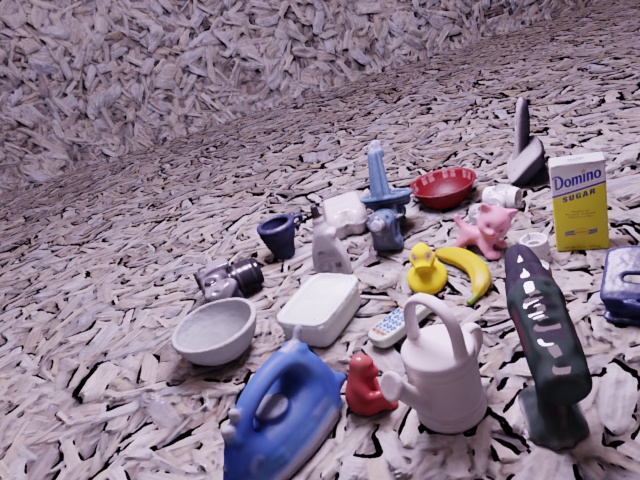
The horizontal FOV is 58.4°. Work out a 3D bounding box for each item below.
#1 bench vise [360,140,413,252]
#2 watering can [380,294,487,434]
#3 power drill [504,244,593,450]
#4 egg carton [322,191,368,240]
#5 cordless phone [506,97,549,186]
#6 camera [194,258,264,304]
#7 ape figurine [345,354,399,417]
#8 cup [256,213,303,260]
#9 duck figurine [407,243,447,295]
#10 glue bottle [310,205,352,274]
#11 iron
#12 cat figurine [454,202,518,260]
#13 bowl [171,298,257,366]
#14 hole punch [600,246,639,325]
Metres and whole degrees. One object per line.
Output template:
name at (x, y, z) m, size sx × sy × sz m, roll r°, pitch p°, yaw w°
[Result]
bench vise at (0.147, -0.099, 1.261) m, size 0.121 × 0.220 × 0.207 m, roll -15°, pitch 26°, yaw 5°
watering can at (0.157, 0.162, 0.770) m, size 0.100 × 0.194 × 0.173 m, roll 1°, pitch 32°, yaw 33°
power drill at (0.279, 0.142, 0.717) m, size 0.075 × 0.209 × 0.229 m, roll -13°, pitch 26°, yaw 10°
egg carton at (0.062, -0.063, 1.416) m, size 0.107 × 0.069 × 0.150 m, roll -17°, pitch 26°, yaw 2°
cordless phone at (0.481, -0.233, 1.355) m, size 0.094 × 0.185 × 0.147 m, roll -10°, pitch 27°, yaw 15°
camera at (-0.191, 0.090, 1.237) m, size 0.137 × 0.101 × 0.142 m, roll -25°, pitch 27°, yaw -15°
ape figurine at (0.069, 0.210, 0.849) m, size 0.076 × 0.092 × 0.078 m, roll -14°, pitch 26°, yaw 7°
cup at (-0.084, -0.007, 1.369) m, size 0.118 × 0.095 × 0.091 m, roll -28°, pitch 28°, yaw -20°
duck figurine at (0.200, 0.045, 1.098) m, size 0.077 × 0.086 × 0.104 m, roll -10°, pitch 27°, yaw 16°
glue bottle at (0.011, 0.004, 1.196) m, size 0.078 × 0.173 × 0.037 m, roll -8°, pitch 28°, yaw 18°
iron at (-0.072, 0.244, 0.812) m, size 0.118 × 0.142 × 0.259 m, roll 2°, pitch 32°, yaw 35°
cat figurine at (0.322, -0.027, 1.126) m, size 0.127 × 0.118 × 0.067 m, roll 5°, pitch 34°, yaw 38°
bowl at (-0.189, 0.185, 1.079) m, size 0.167 × 0.075 × 0.167 m, roll -14°, pitch 26°, yaw 7°
hole punch at (0.486, 0.069, 0.865) m, size 0.108 × 0.091 × 0.101 m, roll 2°, pitch 32°, yaw 35°
